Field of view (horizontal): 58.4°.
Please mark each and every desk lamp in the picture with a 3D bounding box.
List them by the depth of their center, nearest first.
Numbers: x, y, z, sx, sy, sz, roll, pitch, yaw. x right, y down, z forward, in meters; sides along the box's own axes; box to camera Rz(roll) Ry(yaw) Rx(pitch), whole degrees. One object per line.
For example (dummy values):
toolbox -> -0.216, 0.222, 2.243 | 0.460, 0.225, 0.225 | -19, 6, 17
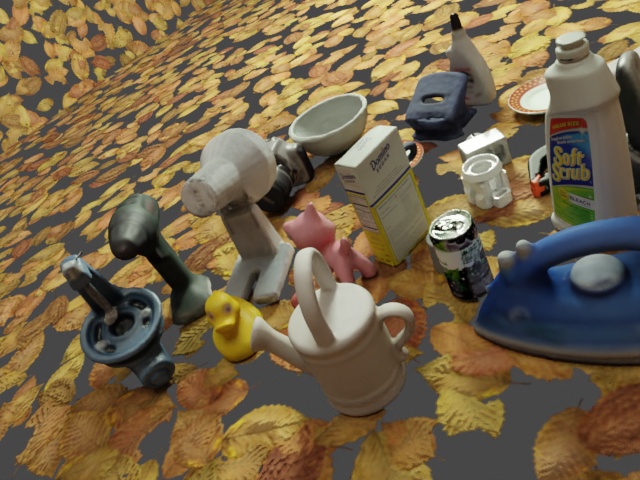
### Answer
desk lamp -> -0.123, -0.040, 0.875 | 0.117, 0.214, 0.203 | -14, 36, 21

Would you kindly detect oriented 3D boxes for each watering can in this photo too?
watering can -> 0.009, 0.096, 0.614 | 0.173, 0.194, 0.100 | -28, 33, -1

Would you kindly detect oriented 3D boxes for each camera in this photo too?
camera -> -0.100, -0.119, 1.069 | 0.143, 0.101, 0.137 | -12, 36, 22

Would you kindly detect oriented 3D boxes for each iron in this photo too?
iron -> 0.264, 0.036, 0.561 | 0.257, 0.142, 0.119 | -10, 37, 25

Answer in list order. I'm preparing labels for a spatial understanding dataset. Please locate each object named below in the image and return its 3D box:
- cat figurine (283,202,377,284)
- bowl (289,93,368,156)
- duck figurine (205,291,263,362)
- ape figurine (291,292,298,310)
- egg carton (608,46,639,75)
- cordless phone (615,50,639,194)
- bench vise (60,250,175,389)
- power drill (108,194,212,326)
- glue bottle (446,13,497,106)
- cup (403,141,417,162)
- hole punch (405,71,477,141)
cat figurine -> 0.007, 0.003, 0.811 | 0.067, 0.118, 0.127 | -40, 35, -19
bowl -> 0.026, -0.216, 1.135 | 0.167, 0.075, 0.167 | -19, 34, 14
duck figurine -> -0.127, 0.106, 0.796 | 0.077, 0.086, 0.104 | -24, 33, 6
ape figurine -> -0.005, 0.095, 0.718 | 0.075, 0.092, 0.078 | 6, 46, 40
egg carton -> 0.488, -0.238, 0.840 | 0.150, 0.070, 0.107 | -29, 33, -2
cordless phone -> 0.394, -0.157, 0.691 | 0.093, 0.185, 0.148 | -3, 40, 32
bench vise -> -0.309, 0.100, 0.812 | 0.206, 0.220, 0.122 | 10, 49, 43
power drill -> -0.246, 0.027, 0.877 | 0.075, 0.209, 0.229 | -29, 33, -2
glue bottle -> 0.259, -0.322, 1.022 | 0.077, 0.173, 0.037 | 9, 48, 43
cup -> 0.109, -0.092, 0.889 | 0.118, 0.095, 0.091 | -32, 33, -7
hole punch -> 0.211, -0.237, 1.016 | 0.108, 0.091, 0.101 | 9, 48, 43
